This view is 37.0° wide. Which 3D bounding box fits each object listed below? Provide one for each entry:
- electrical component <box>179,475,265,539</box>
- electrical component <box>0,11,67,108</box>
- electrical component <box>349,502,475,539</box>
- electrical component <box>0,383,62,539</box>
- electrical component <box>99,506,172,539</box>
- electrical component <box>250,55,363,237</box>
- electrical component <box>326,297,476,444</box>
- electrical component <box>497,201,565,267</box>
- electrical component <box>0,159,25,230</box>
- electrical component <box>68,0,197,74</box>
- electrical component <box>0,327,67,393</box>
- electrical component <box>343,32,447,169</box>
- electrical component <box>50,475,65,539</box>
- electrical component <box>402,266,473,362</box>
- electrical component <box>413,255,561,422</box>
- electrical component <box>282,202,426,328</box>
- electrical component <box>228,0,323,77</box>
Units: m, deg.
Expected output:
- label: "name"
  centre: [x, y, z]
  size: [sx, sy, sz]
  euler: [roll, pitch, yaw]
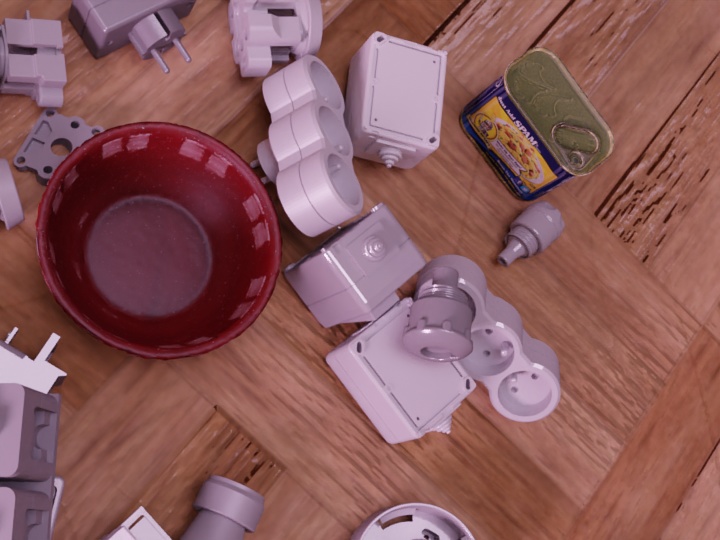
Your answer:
- label: "electrical component"
  centre: [-0.091, 0.167, 0.701]
  size: [0.045, 0.045, 0.055]
  euler: [29, 67, -13]
- label: "electrical component"
  centre: [-0.232, -0.142, 0.724]
  size: [0.055, 0.048, 0.066]
  euler: [-2, 78, -30]
- label: "electrical component"
  centre: [0.037, 0.211, 0.744]
  size: [0.099, 0.064, 0.099]
  euler: [3, 68, -9]
- label: "electrical component"
  centre: [-0.269, 0.117, 0.589]
  size: [0.186, 0.060, 0.105]
  euler: [-1, 75, 6]
- label: "electrical component"
  centre: [-0.127, 0.219, 0.663]
  size: [0.079, 0.063, 0.121]
  euler: [-43, 94, -25]
- label: "electrical component"
  centre: [-0.048, -0.083, 0.770]
  size: [0.052, 0.074, 0.138]
  euler: [35, 36, -49]
- label: "electrical component"
  centre: [0.031, 0.078, 0.764]
  size: [0.062, 0.061, 0.096]
  euler: [-38, 92, -25]
- label: "electrical component"
  centre: [0.131, -0.025, 0.846]
  size: [0.061, 0.035, 0.035]
  euler: [-42, 94, -23]
- label: "electrical component"
  centre: [-0.249, -0.045, 0.692]
  size: [0.055, 0.048, 0.066]
  euler: [-17, 83, -17]
- label: "electrical component"
  centre: [-0.149, -0.175, 0.764]
  size: [0.083, 0.047, 0.075]
  euler: [-34, 91, -26]
- label: "electrical component"
  centre: [-0.225, 0.071, 0.674]
  size: [0.064, 0.042, 0.081]
  euler: [32, 66, -8]
- label: "electrical component"
  centre: [0.023, -0.119, 0.811]
  size: [0.062, 0.061, 0.096]
  euler: [12, 72, -19]
- label: "electrical component"
  centre: [-0.219, 0.165, 0.641]
  size: [0.062, 0.061, 0.096]
  euler: [16, 71, -18]
- label: "electrical component"
  centre: [0.055, 0.028, 0.728]
  size: [0.048, 0.048, 0.062]
  euler: [18, 61, -17]
- label: "electrical component"
  centre: [0.096, 0.044, 0.804]
  size: [0.138, 0.052, 0.073]
  euler: [47, 23, -14]
- label: "electrical component"
  centre: [0.000, 0.000, 0.752]
  size: [0.062, 0.096, 0.061]
  euler: [-39, 97, -26]
- label: "electrical component"
  centre: [-0.062, -0.183, 0.796]
  size: [0.057, 0.058, 0.078]
  euler: [-5, 78, -20]
